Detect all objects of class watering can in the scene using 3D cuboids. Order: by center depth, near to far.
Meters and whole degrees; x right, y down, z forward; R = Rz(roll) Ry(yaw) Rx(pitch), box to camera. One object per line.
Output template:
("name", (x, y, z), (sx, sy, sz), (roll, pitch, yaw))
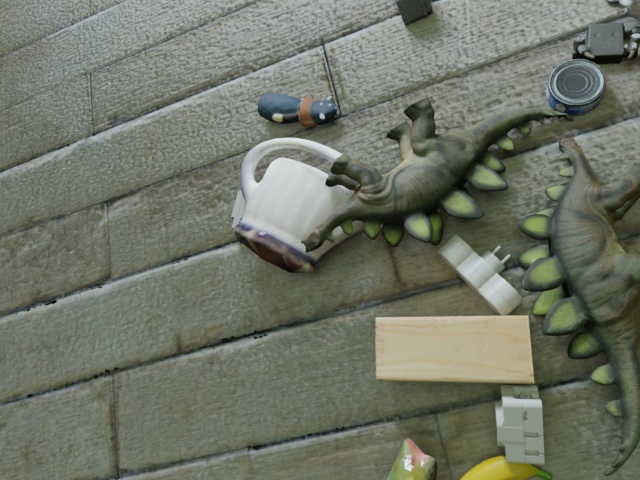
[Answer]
("watering can", (0.003, -0.043, 0.863), (0.349, 0.226, 0.103), (26, -10, 16))

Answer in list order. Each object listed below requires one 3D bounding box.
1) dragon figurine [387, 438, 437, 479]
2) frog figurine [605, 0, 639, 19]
("dragon figurine", (0.194, 0.455, 0.639), (0.241, 0.413, 0.122), (-21, -9, 23))
("frog figurine", (0.506, -0.403, 0.771), (0.122, 0.134, 0.163), (22, 32, -6))
